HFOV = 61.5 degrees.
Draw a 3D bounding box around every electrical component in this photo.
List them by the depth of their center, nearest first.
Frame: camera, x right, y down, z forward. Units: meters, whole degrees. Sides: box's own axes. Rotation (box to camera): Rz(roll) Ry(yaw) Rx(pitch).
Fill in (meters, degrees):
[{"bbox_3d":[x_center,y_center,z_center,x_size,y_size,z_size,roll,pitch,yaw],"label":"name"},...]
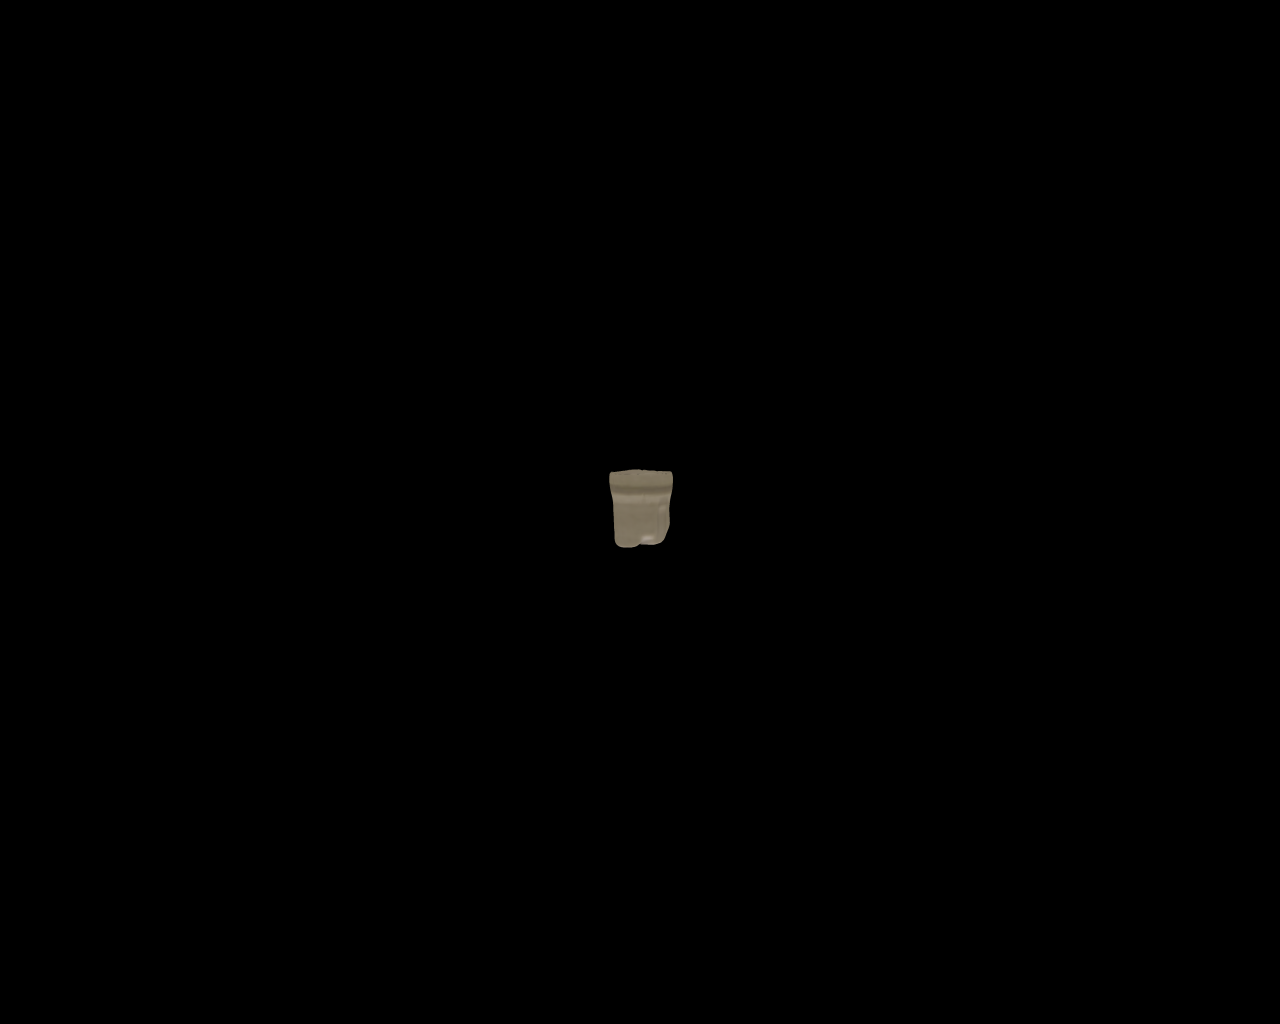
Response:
[{"bbox_3d":[0.001,-0.003,0.650,0.040,0.046,0.040,0,7,0],"label":"electrical component"}]
